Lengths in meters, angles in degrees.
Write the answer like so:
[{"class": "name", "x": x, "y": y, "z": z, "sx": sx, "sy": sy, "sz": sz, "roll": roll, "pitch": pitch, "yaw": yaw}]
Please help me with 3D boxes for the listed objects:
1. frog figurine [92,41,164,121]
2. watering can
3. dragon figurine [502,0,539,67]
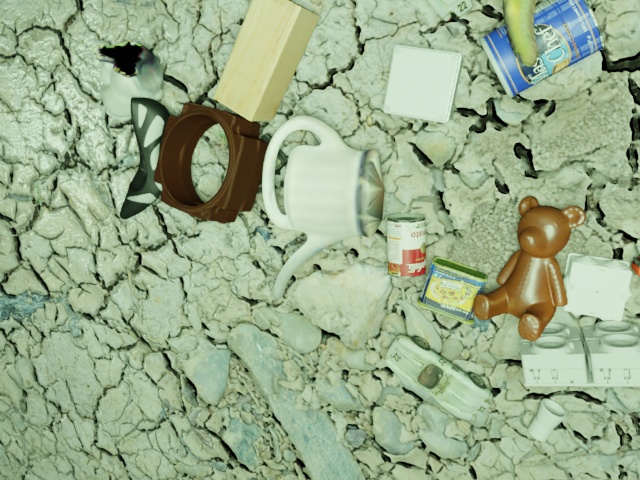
[{"class": "frog figurine", "x": -0.375, "y": -0.307, "z": 1.027, "sx": 0.137, "sy": 0.125, "sz": 0.156, "roll": 22, "pitch": 145, "yaw": 6}, {"class": "watering can", "x": 0.003, "y": -0.046, "z": 0.923, "sx": 0.224, "sy": 0.105, "sz": 0.343, "roll": 6, "pitch": 106, "yaw": 18}, {"class": "dragon figurine", "x": 0.307, "y": -0.459, "z": 0.701, "sx": 0.241, "sy": 0.122, "sz": 0.413, "roll": -23, "pitch": 80, "yaw": 17}]
